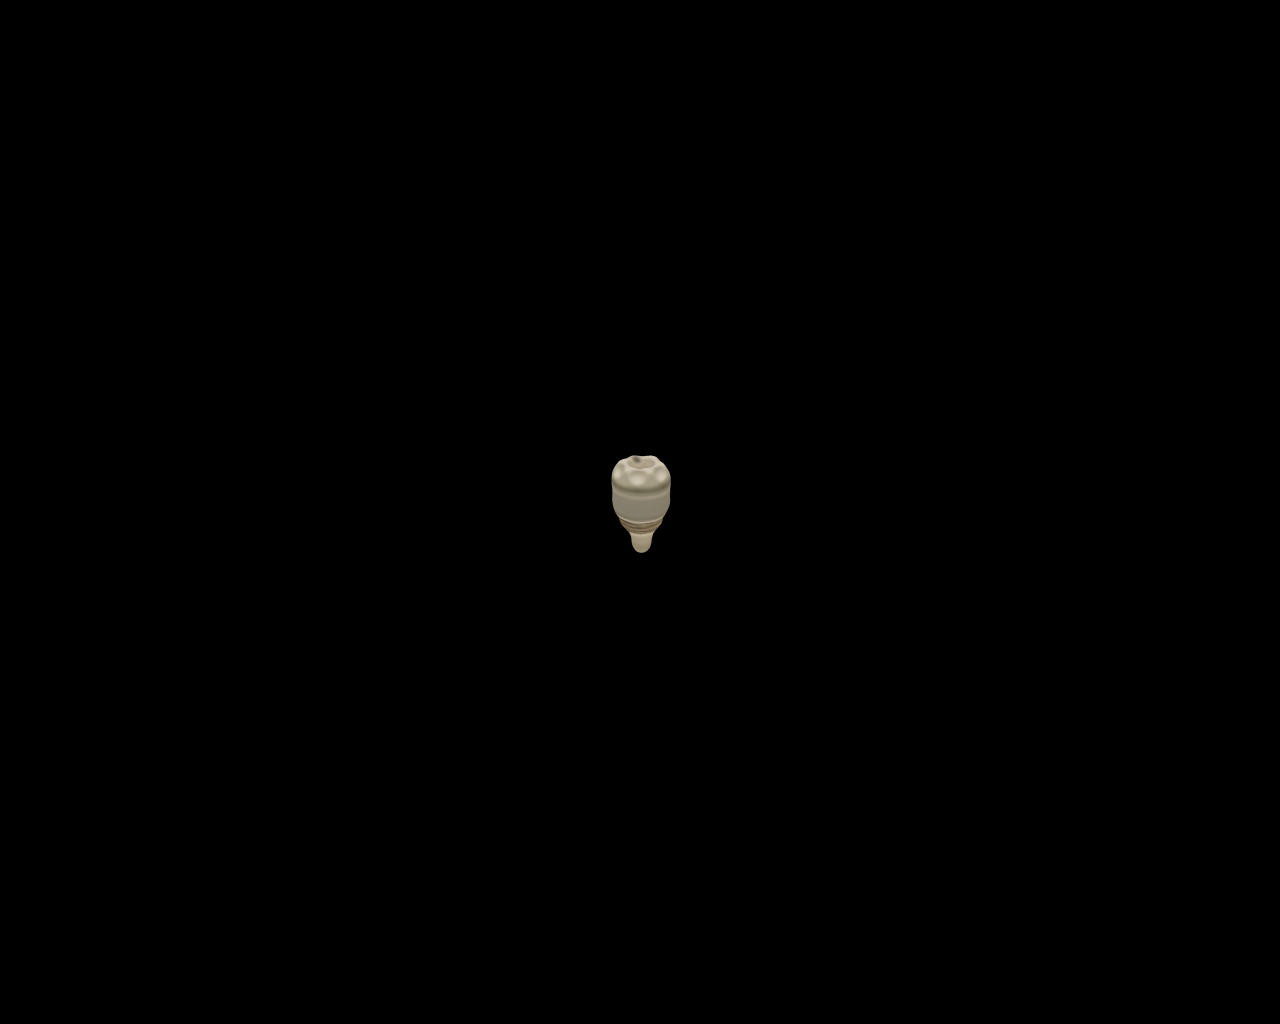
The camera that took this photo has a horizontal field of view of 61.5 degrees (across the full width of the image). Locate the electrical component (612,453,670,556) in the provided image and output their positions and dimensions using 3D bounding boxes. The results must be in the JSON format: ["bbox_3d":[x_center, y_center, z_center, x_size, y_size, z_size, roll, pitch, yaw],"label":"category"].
[{"bbox_3d":[0.001,-0.003,0.650,0.035,0.061,0.035,0,27,0],"label":"electrical component"}]
